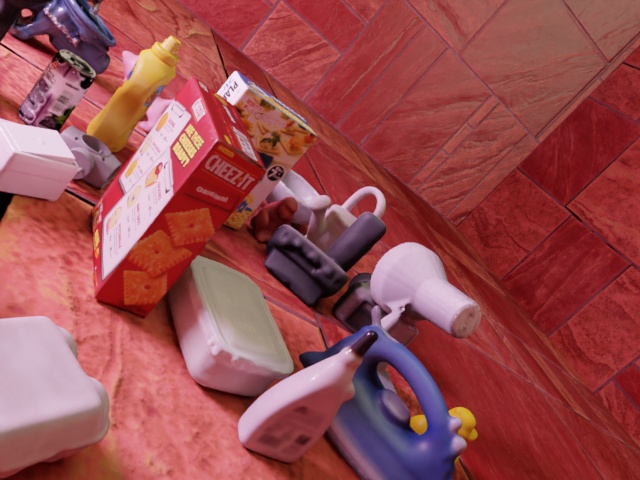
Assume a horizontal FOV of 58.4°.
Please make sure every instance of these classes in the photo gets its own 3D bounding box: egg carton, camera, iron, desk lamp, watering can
[{"bbox_3d":[-0.213,0.104,0.370,0.107,0.069,0.151,49,17,19],"label":"egg carton"},{"bbox_3d":[0.105,0.116,1.051,0.143,0.100,0.137,39,16,-14],"label":"camera"},{"bbox_3d":[0.096,0.212,0.704,0.258,0.141,0.119,49,17,20],"label":"iron"},{"bbox_3d":[0.132,0.132,0.869,0.118,0.213,0.202,32,19,-35],"label":"desk lamp"},{"bbox_3d":[0.046,-0.024,1.098,0.100,0.194,0.173,51,18,27],"label":"watering can"}]

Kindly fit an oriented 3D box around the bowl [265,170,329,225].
[{"bbox_3d":[-0.064,-0.085,1.211,0.168,0.074,0.167,39,16,-13],"label":"bowl"}]

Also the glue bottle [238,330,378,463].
[{"bbox_3d":[-0.002,0.151,0.570,0.078,0.173,0.037,34,18,-29],"label":"glue bottle"}]

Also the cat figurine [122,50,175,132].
[{"bbox_3d":[-0.309,-0.275,1.031,0.128,0.117,0.067,41,16,-8],"label":"cat figurine"}]

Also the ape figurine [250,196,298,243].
[{"bbox_3d":[-0.077,-0.041,1.034,0.078,0.092,0.076,33,18,-30],"label":"ape figurine"}]

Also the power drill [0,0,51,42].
[{"bbox_3d":[-0.378,-0.267,0.678,0.076,0.208,0.229,26,23,-45],"label":"power drill"}]

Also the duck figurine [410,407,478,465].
[{"bbox_3d":[0.188,0.282,0.850,0.105,0.086,0.077,36,17,-24],"label":"duck figurine"}]

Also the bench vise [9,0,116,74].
[{"bbox_3d":[-0.403,-0.402,0.947,0.121,0.219,0.208,52,18,29],"label":"bench vise"}]

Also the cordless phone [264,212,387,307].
[{"bbox_3d":[0.009,0.003,0.954,0.148,0.185,0.094,40,16,-10],"label":"cordless phone"}]
